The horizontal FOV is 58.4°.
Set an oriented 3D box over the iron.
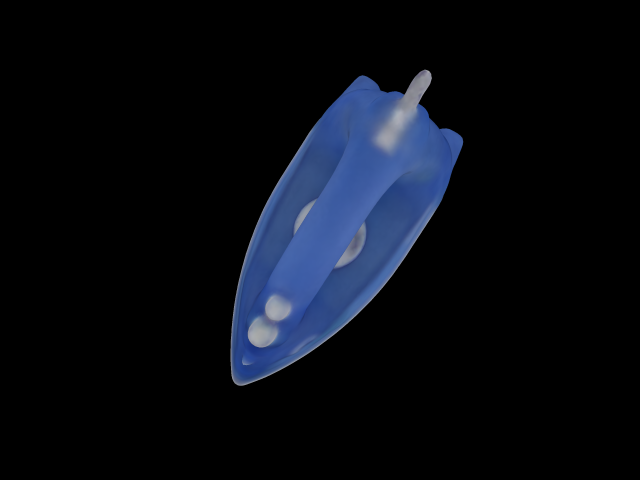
[{"bbox_3d":[0.004,0.001,0.400,0.118,0.141,0.258,32,86,3],"label":"iron"}]
